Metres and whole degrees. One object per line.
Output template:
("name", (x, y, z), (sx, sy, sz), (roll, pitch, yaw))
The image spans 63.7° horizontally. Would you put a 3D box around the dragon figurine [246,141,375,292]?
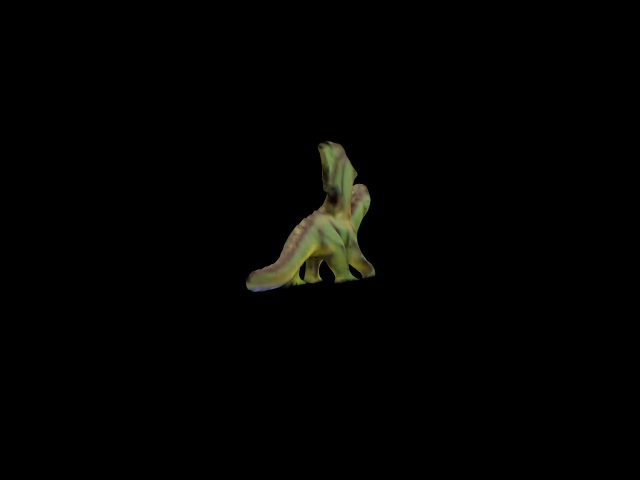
("dragon figurine", (0.003, -0.043, 0.850), (0.122, 0.243, 0.410), (-2, -3, 24))
